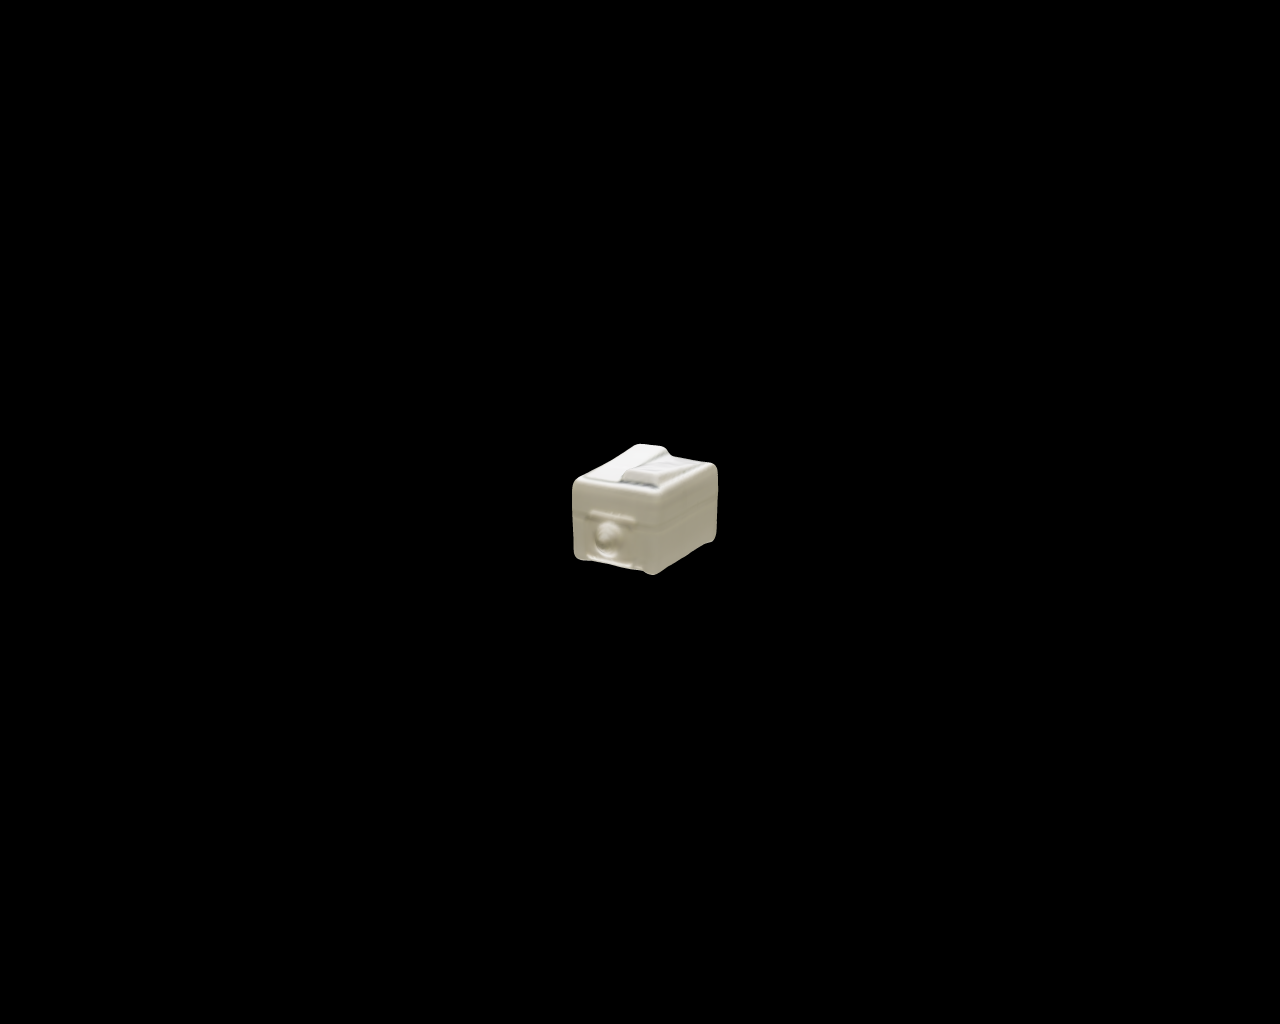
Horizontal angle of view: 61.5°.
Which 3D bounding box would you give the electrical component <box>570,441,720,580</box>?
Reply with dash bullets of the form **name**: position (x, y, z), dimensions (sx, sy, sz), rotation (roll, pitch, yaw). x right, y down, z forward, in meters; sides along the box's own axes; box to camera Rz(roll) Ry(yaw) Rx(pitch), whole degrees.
- **electrical component**: position (0.001, -0.003, 0.650), dimensions (0.062, 0.061, 0.096), rotation (11, 21, 30)
